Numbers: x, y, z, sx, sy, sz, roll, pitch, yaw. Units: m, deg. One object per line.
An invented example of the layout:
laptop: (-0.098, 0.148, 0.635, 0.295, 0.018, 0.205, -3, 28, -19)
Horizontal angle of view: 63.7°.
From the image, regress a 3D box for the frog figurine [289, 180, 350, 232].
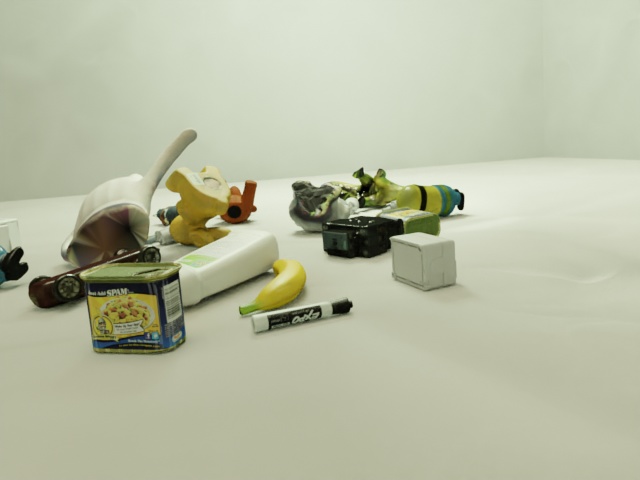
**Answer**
frog figurine: (0.004, -0.060, 1.196, 0.137, 0.125, 0.156, -11, -27, 8)

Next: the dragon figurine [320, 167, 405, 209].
dragon figurine: (0.193, -0.137, 1.543, 0.242, 0.122, 0.412, 10, 4, -30)

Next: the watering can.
watering can: (-0.356, -0.070, 0.960, 0.347, 0.102, 0.228, -41, 33, 3)
